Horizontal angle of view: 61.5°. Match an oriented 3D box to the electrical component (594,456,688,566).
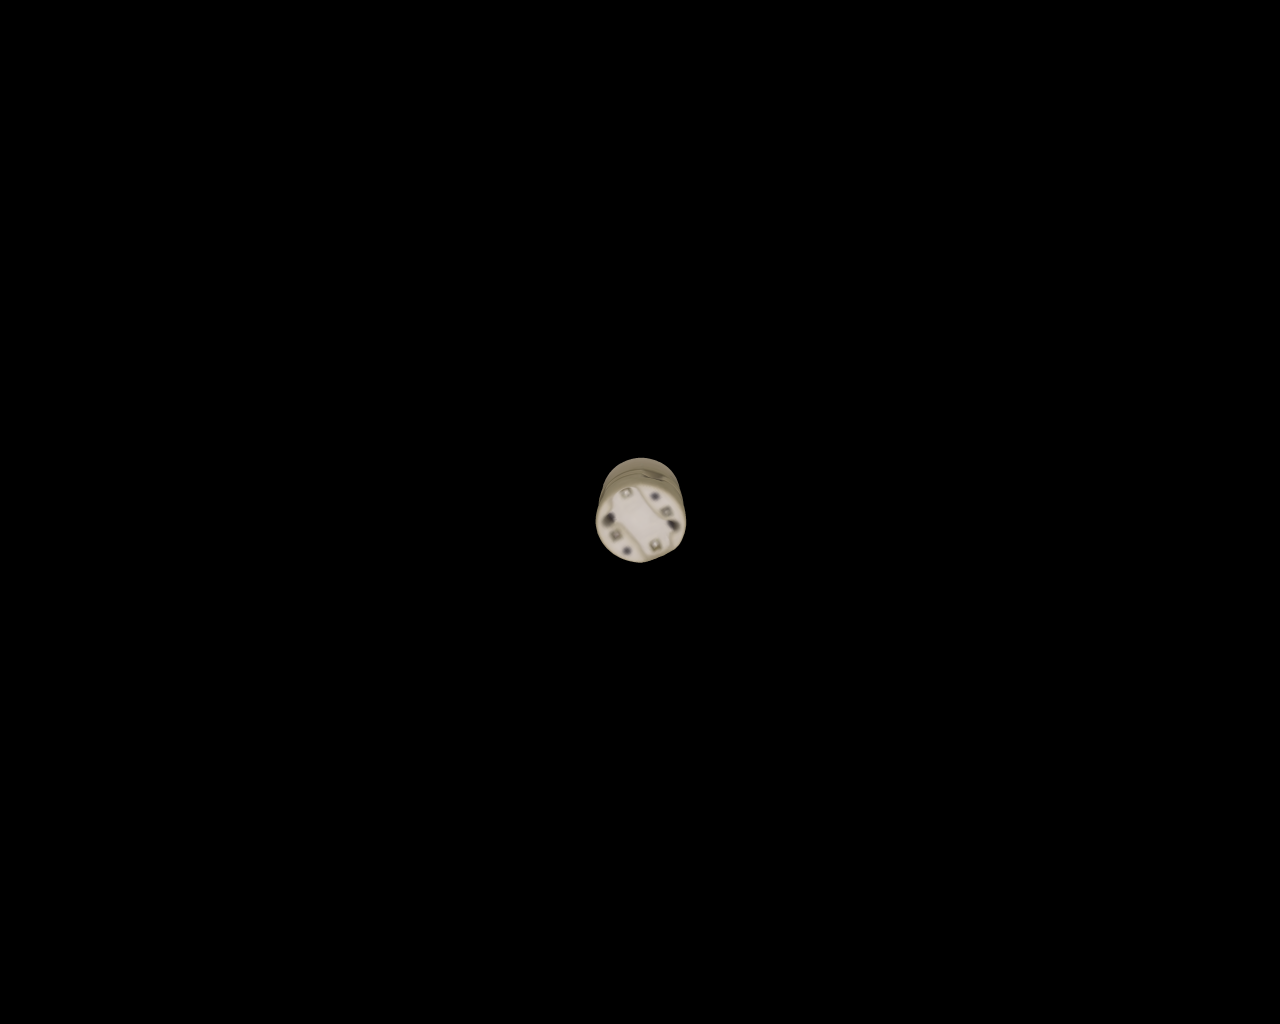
[{"bbox_3d":[0.001,-0.003,0.650,0.055,0.055,0.047,0,25,0],"label":"electrical component"}]
